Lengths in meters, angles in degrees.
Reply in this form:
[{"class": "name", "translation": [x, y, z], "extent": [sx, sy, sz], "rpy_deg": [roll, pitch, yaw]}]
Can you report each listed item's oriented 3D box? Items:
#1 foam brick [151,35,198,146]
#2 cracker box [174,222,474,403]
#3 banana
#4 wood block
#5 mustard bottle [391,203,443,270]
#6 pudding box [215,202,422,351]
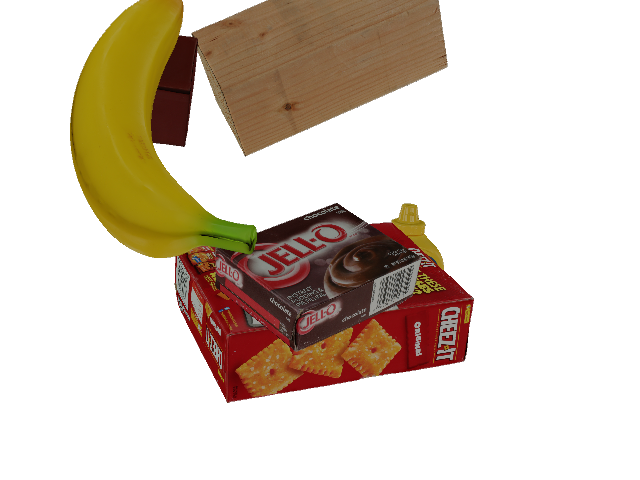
[{"class": "foam brick", "translation": [-0.124, -0.118, 0.820], "extent": [0.053, 0.051, 0.078], "rpy_deg": [7, 40, -6]}, {"class": "cracker box", "translation": [-0.003, 0.056, 0.918], "extent": [0.213, 0.072, 0.164], "rpy_deg": [-6, 27, -21]}, {"class": "banana", "translation": [-0.084, -0.055, 0.504], "extent": [0.069, 0.198, 0.037], "rpy_deg": [-5, -43, -16]}, {"class": "wood block", "translation": [0.001, -0.173, 0.973], "extent": [0.206, 0.090, 0.091], "rpy_deg": [-24, -39, -5]}, {"class": "mustard bottle", "translation": [0.101, 0.050, 1.294], "extent": [0.096, 0.192, 0.058], "rpy_deg": [0, 14, -13]}, {"class": "pudding box", "translation": [-0.002, 0.022, 0.728], "extent": [0.113, 0.039, 0.090], "rpy_deg": [-20, 41, -37]}]
